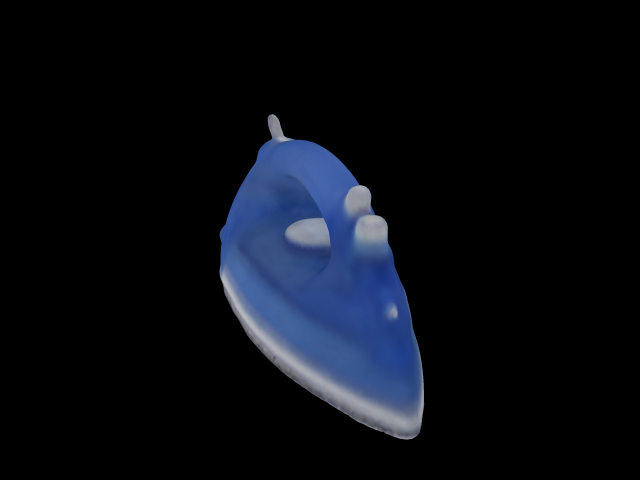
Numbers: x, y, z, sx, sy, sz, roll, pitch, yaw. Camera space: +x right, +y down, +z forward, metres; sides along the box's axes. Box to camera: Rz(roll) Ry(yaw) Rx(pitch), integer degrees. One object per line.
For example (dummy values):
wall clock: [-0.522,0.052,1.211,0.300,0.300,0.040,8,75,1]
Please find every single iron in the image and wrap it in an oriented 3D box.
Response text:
iron: [0.004,0.001,0.400,0.119,0.141,0.257,-9,24,-21]
